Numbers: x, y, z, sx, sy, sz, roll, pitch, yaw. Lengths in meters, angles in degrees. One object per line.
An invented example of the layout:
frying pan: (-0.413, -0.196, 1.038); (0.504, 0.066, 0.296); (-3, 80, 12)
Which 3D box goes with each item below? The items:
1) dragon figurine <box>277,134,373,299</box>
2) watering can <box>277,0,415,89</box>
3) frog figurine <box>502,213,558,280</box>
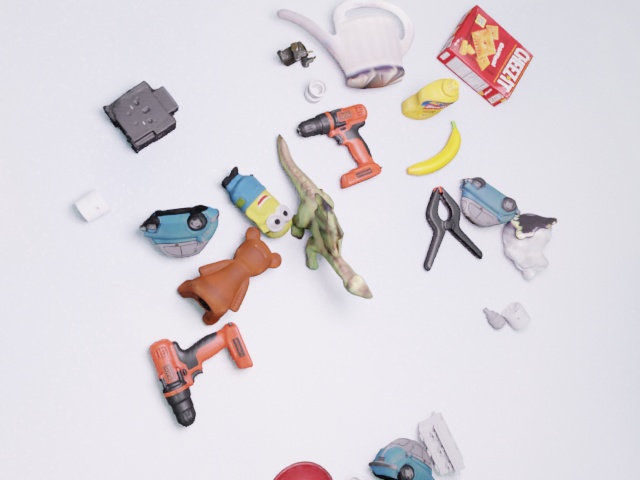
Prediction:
dragon figurine: (0.003, -0.055, 1.097); (0.123, 0.242, 0.409); (-26, 94, -12)
watering can: (0.078, -0.469, 1.238); (0.349, 0.103, 0.225); (-11, 87, -18)
frog figurine: (0.539, 0.015, 1.332); (0.139, 0.124, 0.156); (-34, 131, -25)
